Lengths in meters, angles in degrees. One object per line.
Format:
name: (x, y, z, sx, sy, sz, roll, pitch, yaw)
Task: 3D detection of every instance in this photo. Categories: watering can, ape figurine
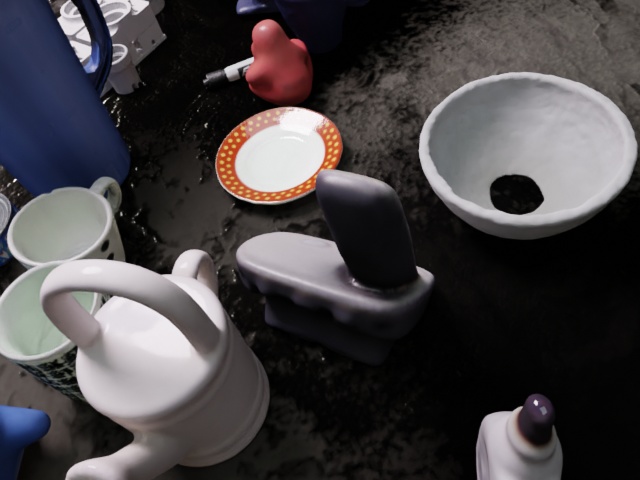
watering can: (-0.103, 0.080, 0.369, 0.101, 0.194, 0.172, -16, 53, 1)
ape figurine: (-0.046, -0.195, 0.614, 0.078, 0.092, 0.076, -25, 54, -6)

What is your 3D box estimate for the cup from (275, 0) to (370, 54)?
cup: (0.008, -0.261, 0.648, 0.117, 0.095, 0.092, 16, 60, 22)

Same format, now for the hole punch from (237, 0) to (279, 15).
hole punch: (-0.063, -0.353, 0.730, 0.101, 0.091, 0.108, 1, 55, 13)

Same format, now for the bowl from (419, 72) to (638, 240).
bowl: (0.168, -0.060, 0.484, 0.167, 0.075, 0.167, -6, 54, 8)

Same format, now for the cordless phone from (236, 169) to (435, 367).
cordless phone: (0.004, 0.001, 0.407, 0.147, 0.185, 0.094, 13, 59, 20)

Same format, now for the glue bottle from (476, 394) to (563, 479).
glue bottle: (0.108, 0.120, 0.308, 0.037, 0.173, 0.078, -2, 55, 11)

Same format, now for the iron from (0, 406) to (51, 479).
iron: (-0.335, 0.163, 0.392, 0.258, 0.142, 0.118, -7, 54, 7)
